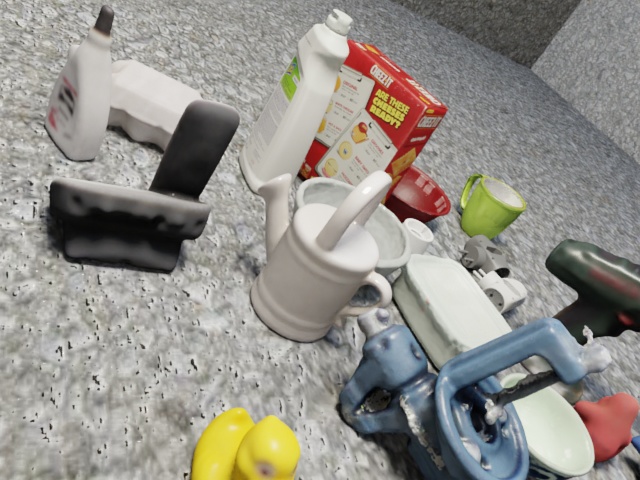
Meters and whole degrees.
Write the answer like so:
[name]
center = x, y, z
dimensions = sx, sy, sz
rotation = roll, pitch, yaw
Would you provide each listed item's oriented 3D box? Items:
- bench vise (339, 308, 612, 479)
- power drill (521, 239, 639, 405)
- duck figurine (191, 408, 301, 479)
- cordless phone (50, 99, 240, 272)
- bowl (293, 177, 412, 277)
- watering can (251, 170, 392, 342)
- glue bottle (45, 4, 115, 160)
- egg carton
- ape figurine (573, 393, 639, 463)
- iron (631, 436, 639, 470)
[bench vise]
center = 0.122, 0.128, 0.500
dimensions = 0.207, 0.219, 0.122
rotation = 34, 31, 2
[power drill]
center = 0.373, 0.117, 0.754
dimensions = 0.229, 0.208, 0.076
rotation = 43, 32, 16
[duck figurine]
center = -0.047, 0.165, 0.426
dimensions = 0.078, 0.086, 0.104
rotation = 8, 39, -35
[cordless phone]
center = -0.165, -0.067, 0.544
dimensions = 0.148, 0.185, 0.094
rotation = 7, 40, -36
[bowl]
center = 0.030, -0.001, 0.736
dimensions = 0.168, 0.074, 0.167
rotation = 23, 33, -16
[watering can]
center = 0.004, 0.003, 0.592
dimensions = 0.173, 0.194, 0.101
rotation = 29, 31, -7
[glue bottle]
center = -0.254, -0.175, 0.625
dimensions = 0.078, 0.173, 0.037
rotation = 45, 33, 19
[egg carton]
center = -0.221, -0.174, 0.753
dimensions = 0.150, 0.069, 0.107
rotation = 23, 33, -16
[ape figurine]
center = 0.352, 0.222, 0.701
dimensions = 0.077, 0.092, 0.076
rotation = 42, 32, 15
[iron]
center = 0.507, 0.311, 0.670
dimensions = 0.119, 0.141, 0.257
rotation = -4, 47, -45
